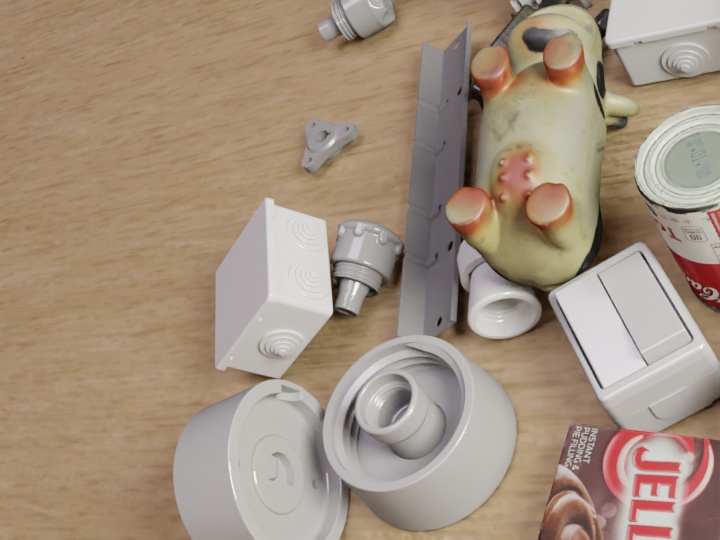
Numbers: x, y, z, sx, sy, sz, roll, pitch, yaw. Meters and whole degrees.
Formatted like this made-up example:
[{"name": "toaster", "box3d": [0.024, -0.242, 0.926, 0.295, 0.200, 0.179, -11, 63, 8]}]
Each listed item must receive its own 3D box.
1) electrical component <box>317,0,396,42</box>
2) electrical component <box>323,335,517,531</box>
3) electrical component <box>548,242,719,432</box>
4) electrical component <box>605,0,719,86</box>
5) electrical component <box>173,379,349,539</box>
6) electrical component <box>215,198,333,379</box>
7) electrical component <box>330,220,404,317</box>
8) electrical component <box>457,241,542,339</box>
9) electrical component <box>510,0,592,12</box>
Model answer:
[{"name": "electrical component", "box3d": [-0.005, -0.211, 0.890, 0.062, 0.043, 0.043, -26, 46, 20]}, {"name": "electrical component", "box3d": [0.029, 0.089, 0.624, 0.108, 0.060, 0.108, -20, 48, 24]}, {"name": "electrical component", "box3d": [0.146, 0.032, 0.581, 0.062, 0.061, 0.096, -31, 45, 13]}, {"name": "electrical component", "box3d": [0.213, -0.171, 0.696, 0.100, 0.048, 0.099, -6, 55, 33]}, {"name": "electrical component", "box3d": [-0.063, 0.124, 0.634, 0.060, 0.108, 0.108, -19, 48, 32]}, {"name": "electrical component", "box3d": [-0.059, 0.015, 0.730, 0.099, 0.048, 0.099, -51, 33, 41]}, {"name": "electrical component", "box3d": [0.000, 0.000, 0.726, 0.048, 0.048, 0.062, 5, 69, 39]}, {"name": "electrical component", "box3d": [0.084, 0.008, 0.657, 0.045, 0.045, 0.055, -24, 46, 20]}, {"name": "electrical component", "box3d": [0.113, -0.240, 0.769, 0.063, 0.121, 0.078, -34, 44, 14]}]
